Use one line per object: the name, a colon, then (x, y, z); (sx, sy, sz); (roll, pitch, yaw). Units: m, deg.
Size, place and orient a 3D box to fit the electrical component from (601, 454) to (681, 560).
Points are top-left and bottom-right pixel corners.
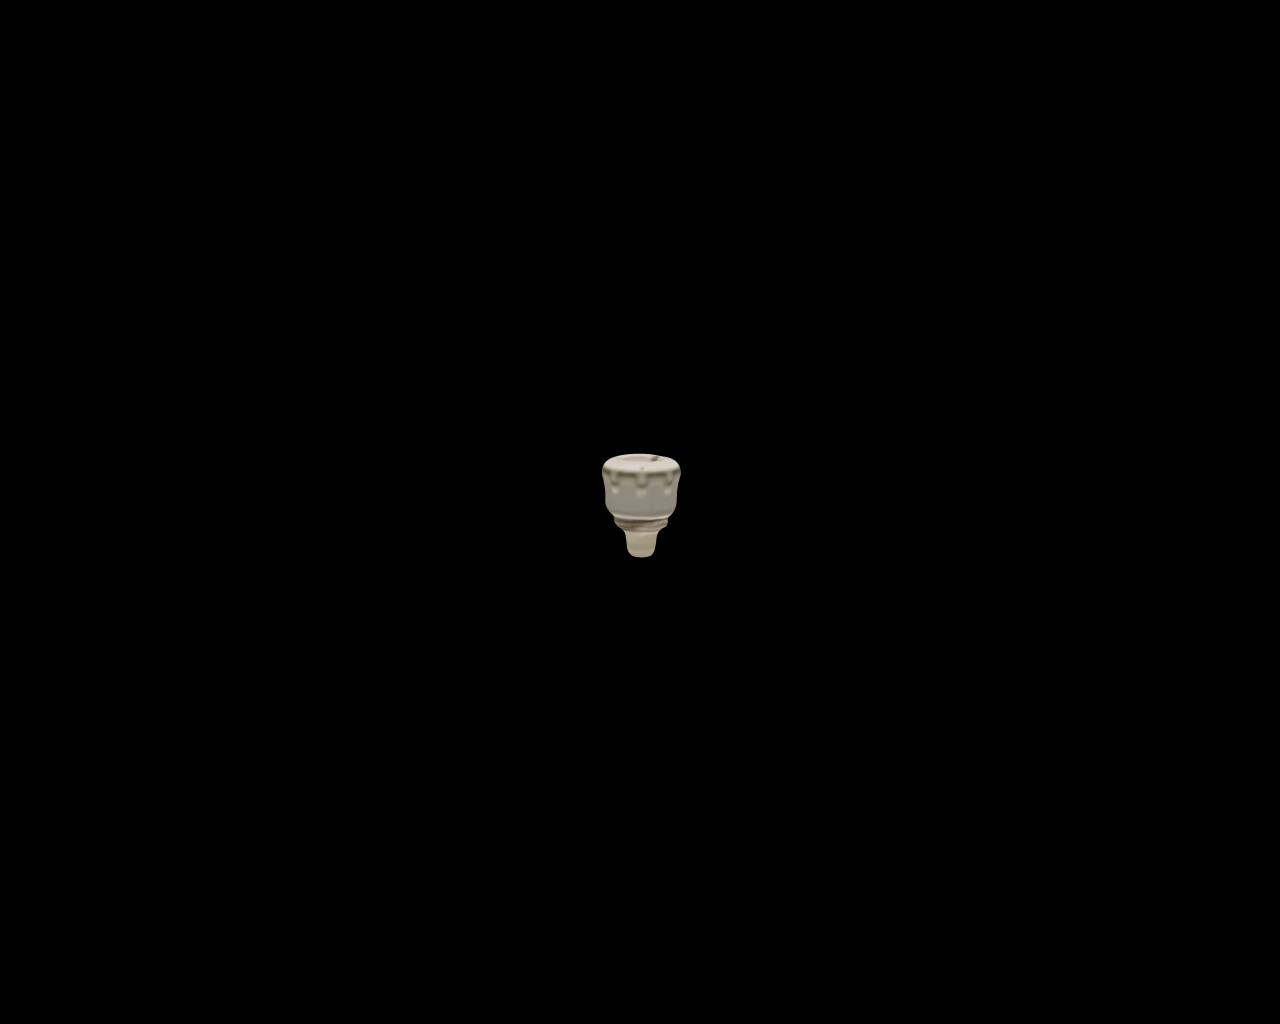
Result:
electrical component: (0.001, -0.003, 0.650); (0.048, 0.062, 0.048); (0, 12, 0)
